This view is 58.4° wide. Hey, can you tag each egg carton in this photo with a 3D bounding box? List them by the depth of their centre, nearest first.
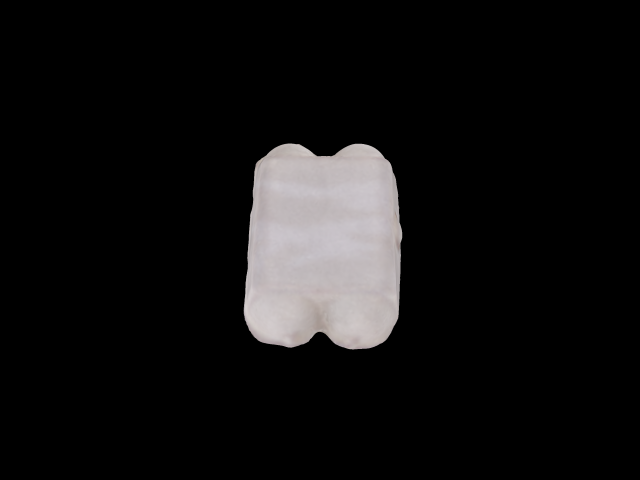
[{"bbox_3d":[0.004,0.001,0.400,0.107,0.069,0.150,0,66,0],"label":"egg carton"}]
